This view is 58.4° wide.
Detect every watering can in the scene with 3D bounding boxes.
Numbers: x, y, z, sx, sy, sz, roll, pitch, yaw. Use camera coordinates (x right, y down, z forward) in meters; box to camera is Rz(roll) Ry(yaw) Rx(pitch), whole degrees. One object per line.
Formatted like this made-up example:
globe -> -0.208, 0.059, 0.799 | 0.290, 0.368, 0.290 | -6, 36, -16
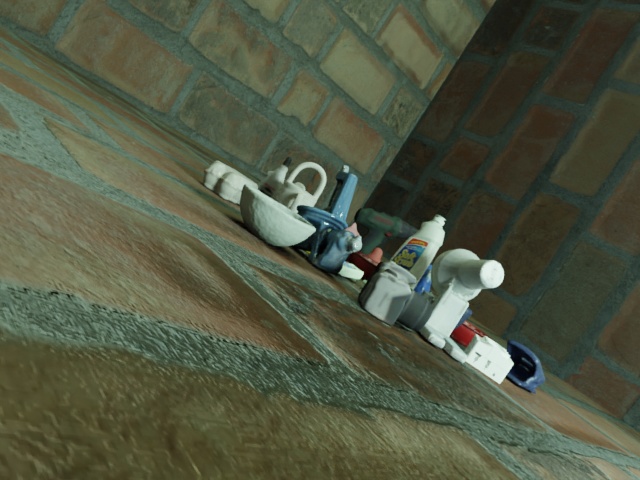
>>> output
watering can -> -0.061, -0.116, 1.495 | 0.101, 0.194, 0.172 | 30, 5, -32

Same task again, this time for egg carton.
egg carton -> -0.220, -0.137, 1.411 | 0.107, 0.069, 0.151 | 34, 4, 17

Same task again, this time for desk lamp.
desk lamp -> 0.297, 0.125, 1.229 | 0.118, 0.213, 0.203 | 32, 4, -11

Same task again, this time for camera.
camera -> 0.155, 0.111, 1.105 | 0.137, 0.101, 0.143 | 33, 4, -1

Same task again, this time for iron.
iron -> 0.292, 0.128, 1.660 | 0.118, 0.141, 0.258 | 33, 4, 2

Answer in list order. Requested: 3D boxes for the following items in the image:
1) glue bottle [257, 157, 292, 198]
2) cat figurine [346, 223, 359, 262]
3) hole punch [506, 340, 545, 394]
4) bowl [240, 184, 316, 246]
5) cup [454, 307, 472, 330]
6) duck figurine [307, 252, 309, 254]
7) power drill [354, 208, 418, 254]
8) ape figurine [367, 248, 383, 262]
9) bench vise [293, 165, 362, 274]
glue bottle -> -0.127, -0.152, 1.551 | 0.078, 0.173, 0.037 | 33, 4, 1
cat figurine -> 0.085, 0.007, 1.678 | 0.067, 0.117, 0.128 | 34, 4, 21
hole punch -> 0.504, 0.314, 1.429 | 0.101, 0.091, 0.108 | 30, 5, -38
bowl -> -0.095, -0.036, 1.121 | 0.167, 0.074, 0.167 | 33, 4, -2
cup -> 0.315, 0.190, 1.434 | 0.091, 0.095, 0.118 | 36, 5, 40
duck figurine -> 0.013, 0.005, 1.382 | 0.105, 0.086, 0.077 | 32, 4, -17
power drill -> 0.192, 0.006, 1.874 | 0.230, 0.208, 0.075 | 32, 4, -14
ape figurine -> 0.161, 0.066, 1.747 | 0.077, 0.092, 0.076 | 34, 4, 19
bench vise -> 0.040, -0.046, 1.250 | 0.206, 0.219, 0.122 | 35, 5, 30
